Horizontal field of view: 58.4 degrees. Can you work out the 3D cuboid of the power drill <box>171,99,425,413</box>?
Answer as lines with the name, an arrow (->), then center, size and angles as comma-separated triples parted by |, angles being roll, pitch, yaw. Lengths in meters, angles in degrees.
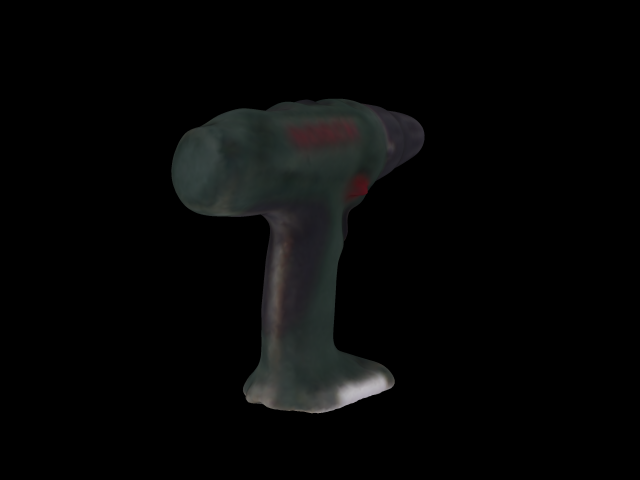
power drill -> 0.004, 0.001, 0.400 | 0.075, 0.208, 0.230 | 0, 0, 40
